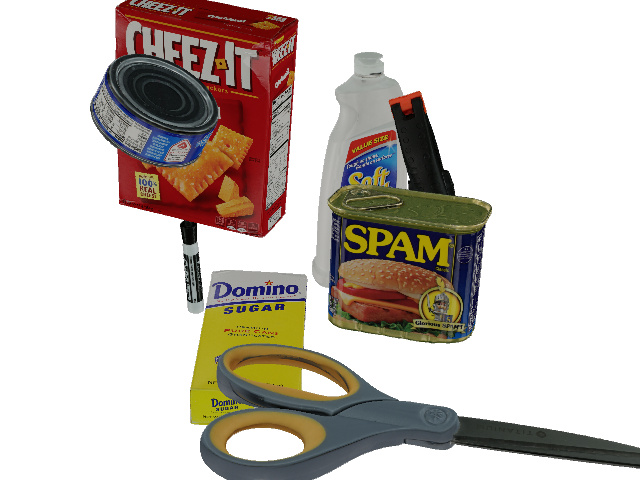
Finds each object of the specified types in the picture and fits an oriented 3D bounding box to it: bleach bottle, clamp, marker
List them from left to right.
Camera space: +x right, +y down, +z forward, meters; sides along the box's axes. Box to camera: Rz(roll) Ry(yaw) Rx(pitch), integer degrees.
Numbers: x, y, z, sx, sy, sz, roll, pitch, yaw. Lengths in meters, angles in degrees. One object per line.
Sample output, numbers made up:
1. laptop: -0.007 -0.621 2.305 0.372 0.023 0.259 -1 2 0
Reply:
1. marker: -0.144 0.028 1.197 0.020 0.121 0.020 -1 32 0
2. bleach bottle: 0.041 -0.075 1.142 0.102 0.251 0.068 -3 25 -5
3. clamp: 0.093 -0.033 0.873 0.039 0.171 0.120 -20 20 6

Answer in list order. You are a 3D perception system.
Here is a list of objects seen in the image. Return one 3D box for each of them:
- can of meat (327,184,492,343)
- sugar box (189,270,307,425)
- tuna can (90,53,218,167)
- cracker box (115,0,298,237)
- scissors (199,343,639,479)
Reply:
1. can of meat: 0.055 0.015 0.690 0.102 0.084 0.057 9 22 16
2. sugar box: -0.060 0.091 0.947 0.093 0.048 0.176 3 35 -1
3. tuna can: -0.115 -0.092 0.750 0.085 0.086 0.034 0 -43 -40
4. cracker box: -0.115 -0.121 1.045 0.164 0.214 0.072 14 33 15
5. scissors: 0.036 0.090 0.461 0.202 0.016 0.096 15 34 23
